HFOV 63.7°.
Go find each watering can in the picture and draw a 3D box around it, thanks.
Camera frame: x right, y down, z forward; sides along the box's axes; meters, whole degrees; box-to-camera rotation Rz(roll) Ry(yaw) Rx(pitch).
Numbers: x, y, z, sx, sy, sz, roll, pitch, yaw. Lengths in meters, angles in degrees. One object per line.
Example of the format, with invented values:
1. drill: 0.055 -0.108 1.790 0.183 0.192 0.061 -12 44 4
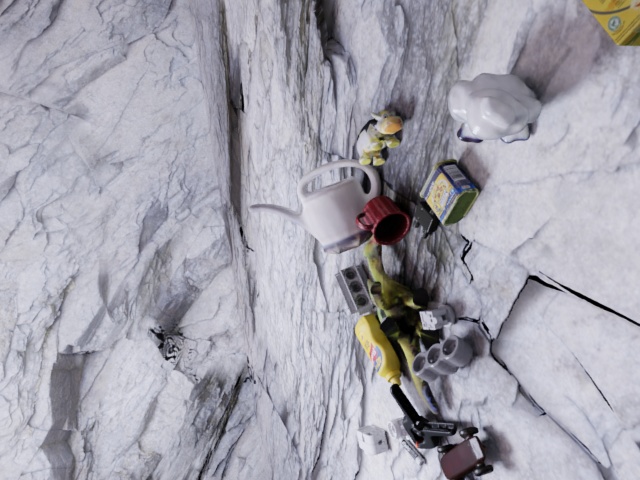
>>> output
1. watering can: 0.004 -0.066 1.302 0.345 0.224 0.105 -23 4 17

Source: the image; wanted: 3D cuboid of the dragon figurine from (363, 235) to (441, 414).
1. dragon figurine: 0.180 0.181 1.221 0.122 0.409 0.243 -15 4 -5

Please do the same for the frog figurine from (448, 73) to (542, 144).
1. frog figurine: 0.258 -0.205 0.775 0.138 0.122 0.159 27 5 23
